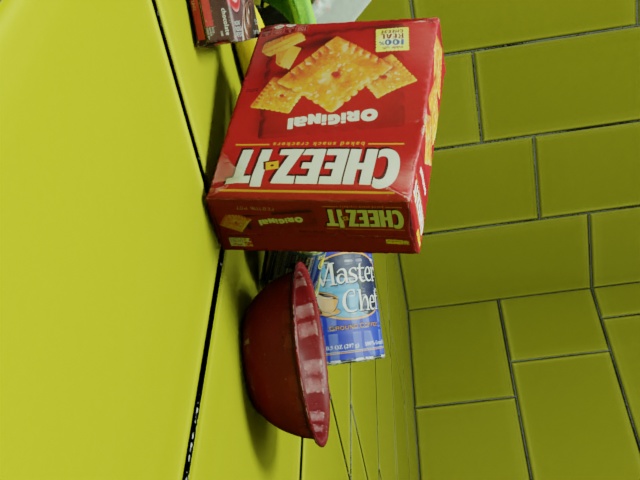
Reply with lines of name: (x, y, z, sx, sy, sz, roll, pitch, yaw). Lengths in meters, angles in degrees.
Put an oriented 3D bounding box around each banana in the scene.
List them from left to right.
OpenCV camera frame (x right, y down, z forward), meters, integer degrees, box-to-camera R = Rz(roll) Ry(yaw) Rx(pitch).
banana: (-0.061, -0.168, 1.086, 0.198, 0.037, 0.070, 73, -6, -59)

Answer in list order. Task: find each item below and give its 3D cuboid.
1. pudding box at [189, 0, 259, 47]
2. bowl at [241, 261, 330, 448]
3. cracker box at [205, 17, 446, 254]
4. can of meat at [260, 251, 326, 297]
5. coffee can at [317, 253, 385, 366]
pudding box: (-0.084, -0.212, 0.904, 0.113, 0.039, 0.090, -69, 150, -77)
bowl: (-0.032, 0.102, 0.927, 0.162, 0.055, 0.162, -7, 90, -83)
cracker box: (0.011, -0.092, 0.882, 0.072, 0.164, 0.213, 74, 22, -47)
can of meat: (-0.019, -0.006, 1.004, 0.084, 0.057, 0.102, 105, -6, -54)
coffee can: (0.009, 0.059, 1.112, 0.102, 0.103, 0.140, 27, 55, -82)
